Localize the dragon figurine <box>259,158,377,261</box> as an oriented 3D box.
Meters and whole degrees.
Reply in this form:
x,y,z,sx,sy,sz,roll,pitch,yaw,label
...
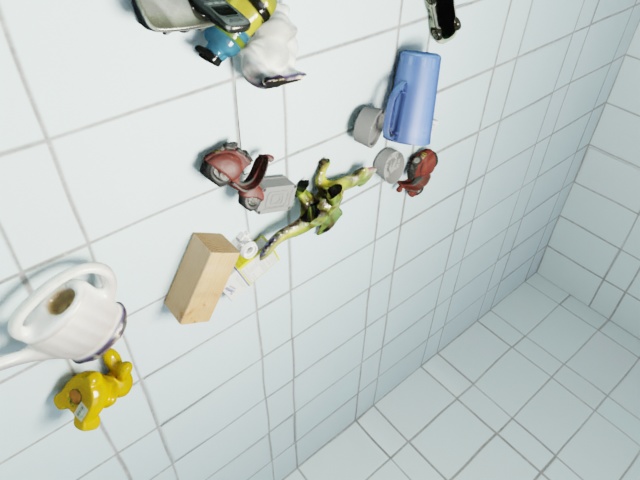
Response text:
x,y,z,sx,sy,sz,roll,pitch,yaw,label
0.004,-0.072,1.439,0.412,0.124,0.239,-47,153,-4,dragon figurine

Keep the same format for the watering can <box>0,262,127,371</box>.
x,y,z,sx,sy,sz,roll,pitch,yaw,label
-0.539,0.192,1.042,0.350,0.105,0.220,-46,145,-10,watering can

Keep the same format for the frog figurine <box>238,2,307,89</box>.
x,y,z,sx,sy,sz,roll,pitch,yaw,label
-0.104,-0.392,1.044,0.138,0.122,0.158,-18,98,-27,frog figurine
